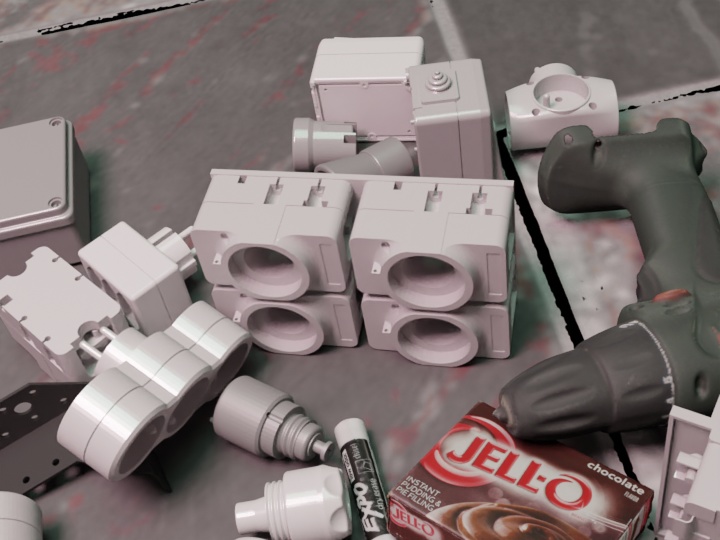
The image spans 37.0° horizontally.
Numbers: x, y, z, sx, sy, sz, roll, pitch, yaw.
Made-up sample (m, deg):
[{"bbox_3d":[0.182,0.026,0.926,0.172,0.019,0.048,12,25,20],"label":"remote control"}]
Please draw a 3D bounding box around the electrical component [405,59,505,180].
[{"bbox_3d":[0.067,-0.102,0.751,0.061,0.096,0.061,-6,48,4],"label":"electrical component"}]

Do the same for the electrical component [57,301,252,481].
[{"bbox_3d":[-0.131,0.059,0.635,0.074,0.052,0.138,34,36,11],"label":"electrical component"}]

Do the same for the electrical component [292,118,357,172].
[{"bbox_3d":[-0.026,-0.093,0.798,0.046,0.040,0.040,0,48,1],"label":"electrical component"}]

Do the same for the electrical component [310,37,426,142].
[{"bbox_3d":[0.016,-0.139,0.816,0.096,0.061,0.061,1,49,10],"label":"electrical component"}]

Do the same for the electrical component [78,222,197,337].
[{"bbox_3d":[-0.137,-0.003,0.730,0.077,0.047,0.066,-39,53,-23],"label":"electrical component"}]

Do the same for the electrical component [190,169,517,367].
[{"bbox_3d":[0.000,0.000,0.664,0.186,0.105,0.060,3,49,13],"label":"electrical component"}]

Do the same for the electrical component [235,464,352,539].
[{"bbox_3d":[-0.037,0.132,0.594,0.062,0.043,0.043,-10,48,3],"label":"electrical component"}]

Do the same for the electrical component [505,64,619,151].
[{"bbox_3d":[0.145,-0.126,0.794,0.077,0.044,0.079,-6,48,4],"label":"electrical component"}]

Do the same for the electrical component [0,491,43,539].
[{"bbox_3d":[-0.241,0.176,0.583,0.138,0.052,0.073,-14,48,-3],"label":"electrical component"}]

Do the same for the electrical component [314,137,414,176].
[{"bbox_3d":[0.005,-0.068,0.769,0.065,0.044,0.044,-29,50,-22],"label":"electrical component"}]

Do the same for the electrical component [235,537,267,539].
[{"bbox_3d":[-0.056,0.174,0.559,0.045,0.045,0.055,8,50,16],"label":"electrical component"}]

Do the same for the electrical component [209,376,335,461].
[{"bbox_3d":[-0.050,0.092,0.635,0.078,0.040,0.040,21,55,26],"label":"electrical component"}]

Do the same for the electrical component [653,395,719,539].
[{"bbox_3d":[0.179,0.122,0.514,0.079,0.121,0.063,18,56,24],"label":"electrical component"}]

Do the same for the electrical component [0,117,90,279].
[{"bbox_3d":[-0.257,-0.050,0.786,0.109,0.056,0.108,-13,48,-2],"label":"electrical component"}]

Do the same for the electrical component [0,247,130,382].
[{"bbox_3d":[-0.191,0.036,0.698,0.089,0.055,0.050,33,61,32],"label":"electrical component"}]
